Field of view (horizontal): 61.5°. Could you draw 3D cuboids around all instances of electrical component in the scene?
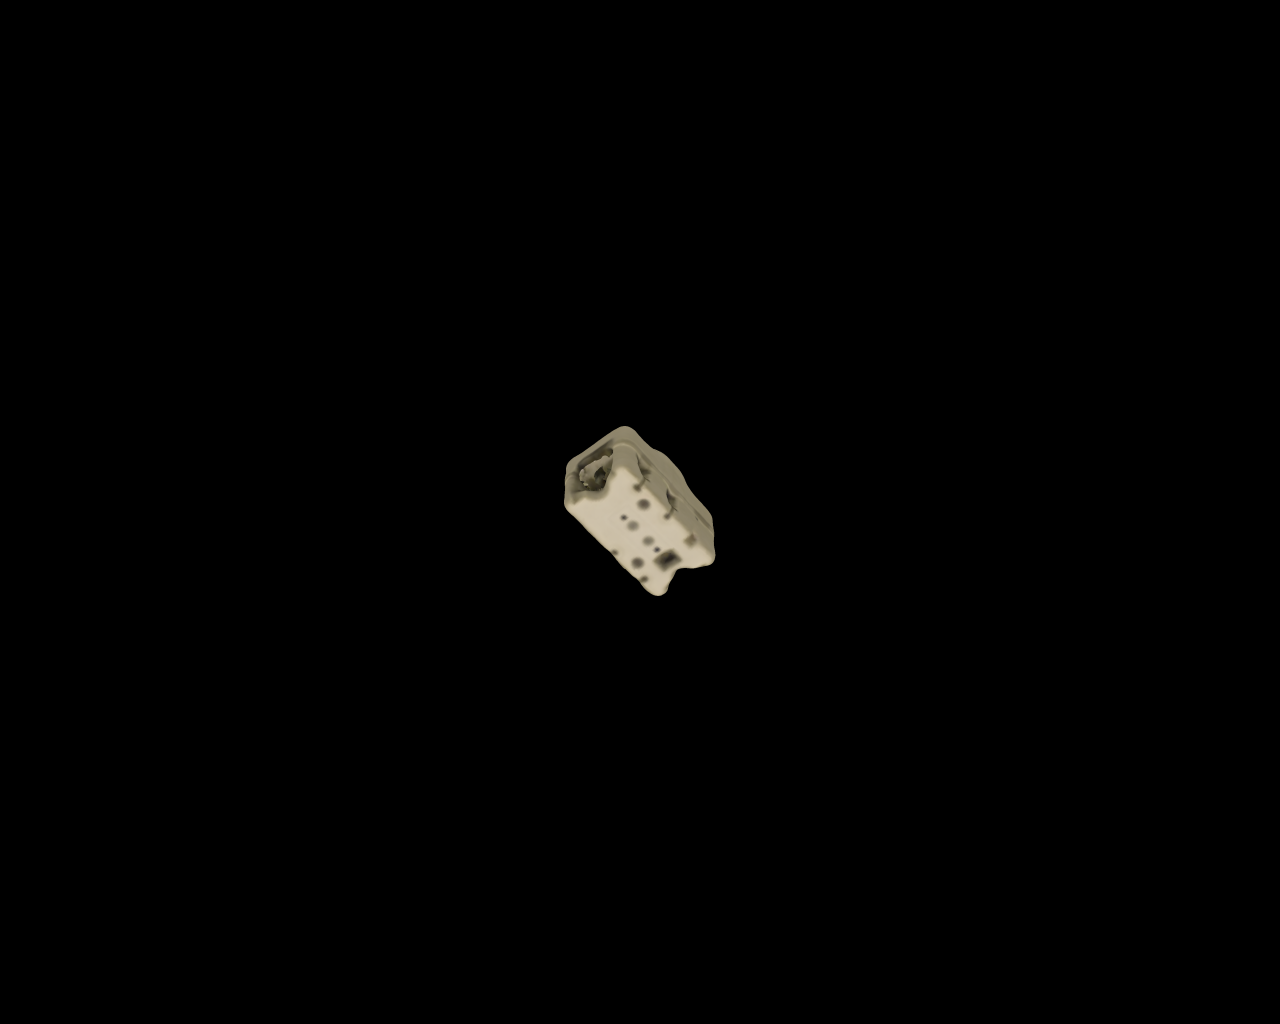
[{"bbox_3d":[0.001,-0.003,0.650,0.050,0.089,0.056,-33,28,20],"label":"electrical component"}]
